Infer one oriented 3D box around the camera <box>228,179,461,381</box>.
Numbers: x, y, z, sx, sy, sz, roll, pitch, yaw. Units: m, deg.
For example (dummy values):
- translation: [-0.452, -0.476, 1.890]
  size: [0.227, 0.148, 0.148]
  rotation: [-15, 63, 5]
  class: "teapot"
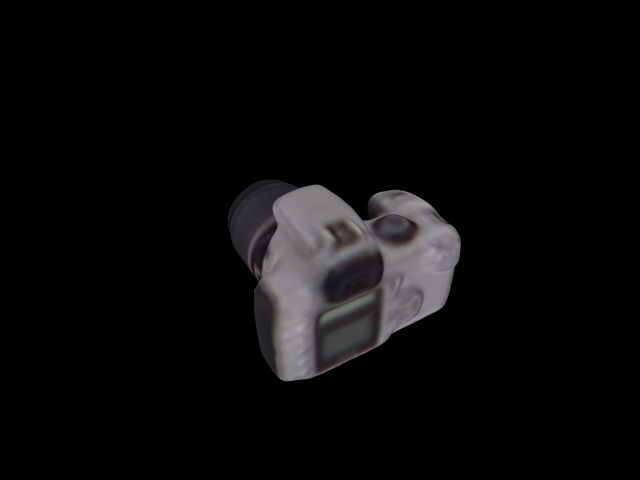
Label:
- translation: [0.004, 0.001, 0.400]
  size: [0.143, 0.101, 0.136]
  rotation: [-22, 45, -23]
  class: "camera"
